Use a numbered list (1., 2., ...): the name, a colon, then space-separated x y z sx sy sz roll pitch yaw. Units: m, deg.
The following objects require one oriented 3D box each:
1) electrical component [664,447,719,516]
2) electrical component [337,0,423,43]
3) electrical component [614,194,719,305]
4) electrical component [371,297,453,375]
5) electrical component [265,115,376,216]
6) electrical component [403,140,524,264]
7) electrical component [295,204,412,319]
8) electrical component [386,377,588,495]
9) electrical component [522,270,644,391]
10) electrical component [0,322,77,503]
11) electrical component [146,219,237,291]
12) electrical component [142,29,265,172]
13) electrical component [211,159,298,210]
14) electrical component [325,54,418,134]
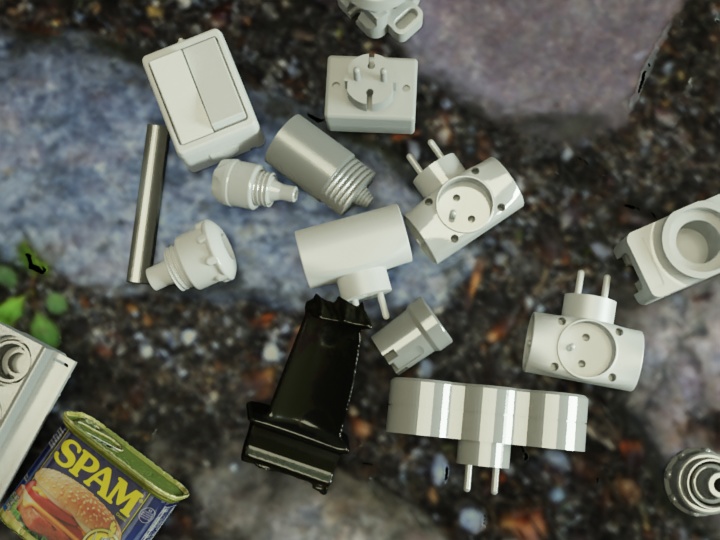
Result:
1. electrical component: 0.237 0.145 0.733 0.048 0.062 0.048 0 81 2
2. electrical component: 0.013 -0.213 0.799 0.058 0.057 0.078 -42 82 -4
3. electrical component: 0.235 -0.017 0.762 0.089 0.055 0.050 -23 81 -2
4. electrical component: 0.036 0.048 0.768 0.046 0.040 0.040 -36 82 2
5. electrical component: -0.025 -0.073 0.786 0.081 0.043 0.043 37 84 7
6. electrical component: 0.065 -0.058 0.780 0.077 0.044 0.079 -34 81 -3
7. electrical component: 0.000 0.000 0.773 0.077 0.043 0.079 -15 81 0
8. electrical component: 0.087 0.118 0.748 0.138 0.052 0.073 5 82 3
9. electrical component: 0.160 0.040 0.761 0.077 0.044 0.079 10 82 3
10. electrical component: -0.259 0.102 0.757 0.079 0.063 0.121 27 83 6
11. electrical component: -0.124 -0.005 0.779 0.062 0.048 0.048 -24 81 5
12. electrical component: -0.117 -0.130 0.789 0.062 0.061 0.096 -22 81 -1
13. electrical component: -0.076 -0.060 0.786 0.061 0.035 0.035 11 82 14
14. electrical component: 0.008 -0.132 0.777 0.066 0.076 0.047 3 81 2
